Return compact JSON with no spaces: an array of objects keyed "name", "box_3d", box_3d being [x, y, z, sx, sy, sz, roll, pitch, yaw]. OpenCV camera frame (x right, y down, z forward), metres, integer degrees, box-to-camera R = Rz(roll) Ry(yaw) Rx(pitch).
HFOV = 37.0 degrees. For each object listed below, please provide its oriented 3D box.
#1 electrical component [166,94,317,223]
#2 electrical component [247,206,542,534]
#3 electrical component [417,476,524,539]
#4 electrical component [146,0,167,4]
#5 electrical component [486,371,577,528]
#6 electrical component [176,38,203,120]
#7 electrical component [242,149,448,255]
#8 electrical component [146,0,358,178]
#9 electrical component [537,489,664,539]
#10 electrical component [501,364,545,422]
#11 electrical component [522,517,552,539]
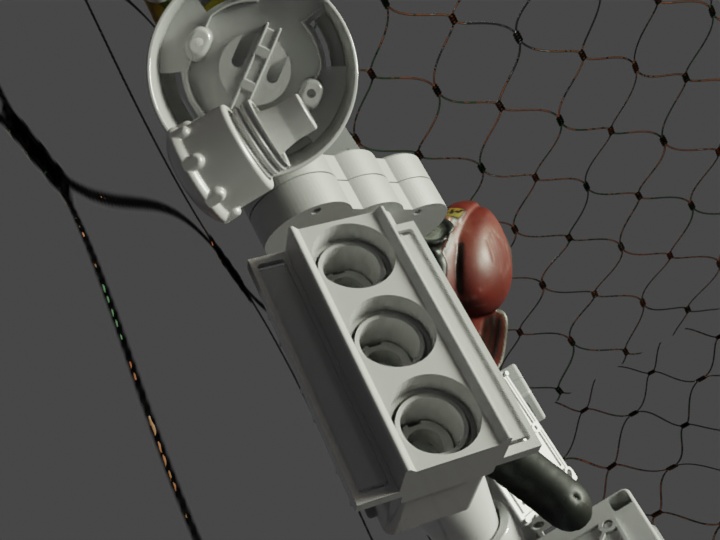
[{"name":"electrical component","box_3d":[-0.049,-0.053,0.467,0.048,0.062,0.048,59,4,-7]},{"name":"electrical component","box_3d":[0.010,0.042,0.450,0.063,0.079,0.121,101,-31,-50]},{"name":"electrical component","box_3d":[0.052,0.126,0.535,0.055,0.045,0.045,58,5,-22]},{"name":"electrical component","box_3d":[-0.126,-0.205,0.613,0.095,0.059,0.054,60,5,3]},{"name":"electrical component","box_3d":[0.072,0.111,0.658,0.062,0.061,0.096,-25,80,-46]},{"name":"electrical component","box_3d":[-0.069,-0.087,0.586,0.081,0.043,0.043,59,5,-2]},{"name":"electrical component","box_3d":[0.001,-0.024,0.602,0.138,0.052,0.073,-3,58,-50]},{"name":"electrical component","box_3d":[-0.052,-0.096,0.521,0.099,0.099,0.064,59,-1,-12]},{"name":"electrical component","box_3d":[0.145,0.204,0.645,0.056,0.109,0.108,54,7,-27]},{"name":"electrical component","box_3d":[0.112,0.117,0.981,0.047,0.083,0.075,55,6,-43]},{"name":"electrical component","box_3d":[0.101,0.159,0.771,0.078,0.058,0.057,55,9,-41]}]
